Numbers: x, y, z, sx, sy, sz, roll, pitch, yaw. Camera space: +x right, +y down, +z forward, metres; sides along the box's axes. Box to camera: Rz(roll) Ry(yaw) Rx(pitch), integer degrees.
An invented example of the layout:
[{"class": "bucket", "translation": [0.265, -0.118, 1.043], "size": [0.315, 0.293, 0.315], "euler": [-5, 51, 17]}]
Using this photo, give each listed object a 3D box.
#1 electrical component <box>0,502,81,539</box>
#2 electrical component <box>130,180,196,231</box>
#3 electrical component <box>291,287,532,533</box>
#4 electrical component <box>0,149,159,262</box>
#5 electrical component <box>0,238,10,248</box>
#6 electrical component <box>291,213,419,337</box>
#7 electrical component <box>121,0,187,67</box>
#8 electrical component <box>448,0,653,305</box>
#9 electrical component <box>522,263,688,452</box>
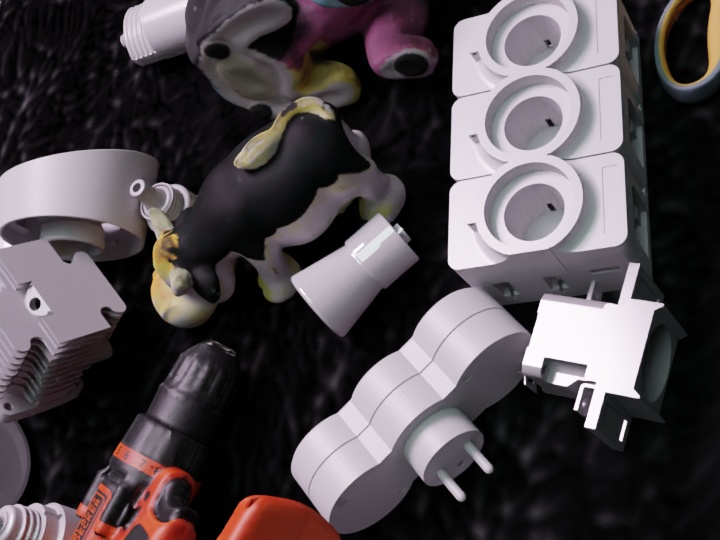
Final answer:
[{"class": "electrical component", "translation": [-0.180, 0.152, 0.611], "size": [0.040, 0.078, 0.040], "euler": [-25, 49, 33]}, {"class": "electrical component", "translation": [-0.120, -0.038, 0.671], "size": [0.035, 0.061, 0.035], "euler": [-12, 63, 25]}, {"class": "electrical component", "translation": [0.036, 0.081, 0.532], "size": [0.138, 0.052, 0.073], "euler": [-46, 54, 4]}, {"class": "electrical component", "translation": [-0.181, -0.043, 0.690], "size": [0.099, 0.099, 0.064], "euler": [-9, 70, 27]}, {"class": "electrical component", "translation": [-0.231, -0.002, 0.730], "size": [0.043, 0.043, 0.062], "euler": [-3, 68, 29]}, {"class": "electrical component", "translation": [0.000, 0.000, 0.598], "size": [0.065, 0.044, 0.044], "euler": [-41, 54, 2]}, {"class": "electrical component", "translation": [-0.132, -0.171, 0.752], "size": [0.081, 0.043, 0.043], "euler": [-13, 62, 24]}, {"class": "electrical component", "translation": [0.097, -0.066, 0.559], "size": [0.089, 0.062, 0.150], "euler": [-9, 64, 26]}, {"class": "electrical component", "translation": [0.115, 0.040, 0.513], "size": [0.064, 0.042, 0.081], "euler": [8, 71, 36]}]
